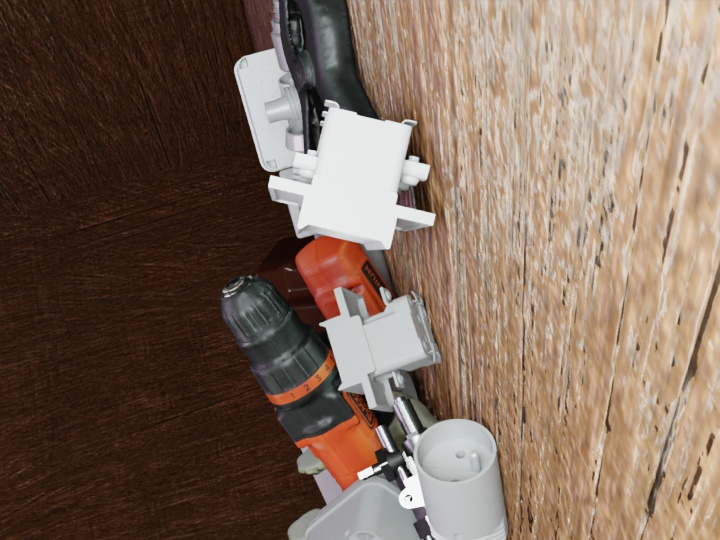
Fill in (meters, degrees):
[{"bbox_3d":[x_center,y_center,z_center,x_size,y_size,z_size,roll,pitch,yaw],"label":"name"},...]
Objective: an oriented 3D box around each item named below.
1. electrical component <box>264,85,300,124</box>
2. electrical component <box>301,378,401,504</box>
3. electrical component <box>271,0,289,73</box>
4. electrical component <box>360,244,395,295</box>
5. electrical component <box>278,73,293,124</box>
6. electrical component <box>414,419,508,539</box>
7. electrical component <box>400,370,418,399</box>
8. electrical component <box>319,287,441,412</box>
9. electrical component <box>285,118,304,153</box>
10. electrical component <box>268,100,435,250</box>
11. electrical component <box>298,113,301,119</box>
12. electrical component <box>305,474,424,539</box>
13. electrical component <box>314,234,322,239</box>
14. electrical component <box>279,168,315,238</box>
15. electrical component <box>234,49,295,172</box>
[{"bbox_3d":[-0.048,-0.138,0.890,0.048,0.062,0.048,164,90,-87],"label":"electrical component"},{"bbox_3d":[0.010,0.170,0.926,0.105,0.060,0.186,-24,92,61],"label":"electrical component"},{"bbox_3d":[-0.056,-0.203,0.906,0.040,0.040,0.078,-112,7,-61],"label":"electrical component"},{"bbox_3d":[0.000,0.000,0.917,0.079,0.043,0.077,-126,20,-80],"label":"electrical component"},{"bbox_3d":[-0.045,-0.144,0.966,0.079,0.044,0.077,-113,8,-62],"label":"electrical component"},{"bbox_3d":[0.056,0.124,0.585,0.043,0.043,0.081,-110,5,-49],"label":"electrical component"},{"bbox_3d":[0.029,0.114,0.969,0.079,0.044,0.077,84,169,-72],"label":"electrical component"},{"bbox_3d":[0.015,0.047,0.691,0.042,0.064,0.081,23,-132,-67],"label":"electrical component"},{"bbox_3d":[-0.020,-0.081,0.769,0.078,0.058,0.057,-112,5,-65],"label":"electrical component"},{"bbox_3d":[-0.005,-0.046,0.559,0.121,0.079,0.063,-168,91,-86],"label":"electrical component"},{"bbox_3d":[-0.027,-0.107,0.845,0.055,0.045,0.045,107,147,-84],"label":"electrical component"},{"bbox_3d":[0.025,0.190,0.692,0.113,0.078,0.057,37,-149,-14],"label":"electrical component"},{"bbox_3d":[-0.021,-0.045,1.006,0.083,0.047,0.075,78,175,-47],"label":"electrical component"},{"bbox_3d":[-0.033,-0.074,0.914,0.076,0.066,0.047,-110,5,-49],"label":"electrical component"},{"bbox_3d":[-0.070,-0.157,1.039,0.057,0.078,0.113,-145,39,-80],"label":"electrical component"}]
